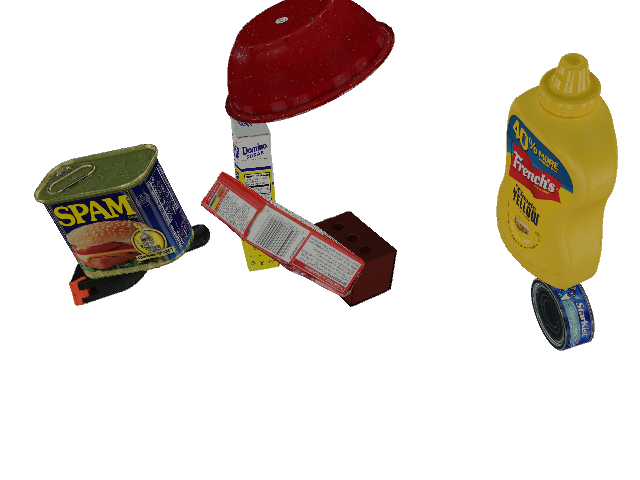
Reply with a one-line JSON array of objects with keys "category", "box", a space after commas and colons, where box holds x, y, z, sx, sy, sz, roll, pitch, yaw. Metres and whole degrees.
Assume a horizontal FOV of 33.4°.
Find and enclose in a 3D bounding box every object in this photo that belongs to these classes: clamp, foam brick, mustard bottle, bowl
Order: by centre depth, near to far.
[{"category": "mustard bottle", "box": [0.173, -0.056, 0.776, 0.058, 0.096, 0.192, -22, -39, -15]}, {"category": "bowl", "box": [-0.021, -0.168, 0.921, 0.162, 0.055, 0.162, -21, 30, 13]}, {"category": "foam brick", "box": [0.029, 0.017, 1.039, 0.052, 0.051, 0.078, -22, 44, -31]}, {"category": "clamp", "box": [-0.204, 0.019, 1.183, 0.120, 0.039, 0.171, -4, 28, 30]}]

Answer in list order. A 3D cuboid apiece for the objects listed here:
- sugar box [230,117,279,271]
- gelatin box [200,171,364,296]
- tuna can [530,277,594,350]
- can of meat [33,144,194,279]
[{"category": "sugar box", "box": [-0.081, -0.061, 1.311, 0.048, 0.176, 0.093, -9, 25, -7]}, {"category": "gelatin box", "box": [-0.024, -0.004, 0.685, 0.089, 0.030, 0.073, 31, 3, -33]}, {"category": "tuna can", "box": [0.264, 0.076, 1.168, 0.033, 0.086, 0.086, -17, 3, -9]}, {"category": "can of meat", "box": [-0.161, -0.021, 0.848, 0.102, 0.084, 0.057, -9, 35, 21]}]
